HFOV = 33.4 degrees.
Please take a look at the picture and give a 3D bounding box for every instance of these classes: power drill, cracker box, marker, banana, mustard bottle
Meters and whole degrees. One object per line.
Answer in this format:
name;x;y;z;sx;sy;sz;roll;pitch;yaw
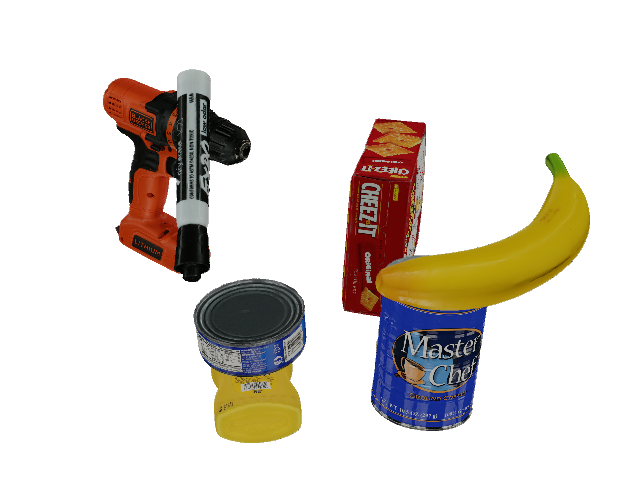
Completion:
power drill;-0.150;-0.063;1.114;0.185;0.188;0.057;26;35;30
cracker box;0.075;-0.032;1.224;0.072;0.164;0.213;6;23;8
marker;-0.069;-0.036;0.577;0.020;0.121;0.020;-2;-22;-1
banana;0.121;0.006;0.697;0.070;0.037;0.197;36;47;28
mustard bottle;-0.079;0.155;1.246;0.096;0.058;0.191;-5;29;-6

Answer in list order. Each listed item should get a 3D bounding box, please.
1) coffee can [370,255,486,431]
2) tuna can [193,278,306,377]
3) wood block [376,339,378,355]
coffee can;0.106;0.098;1.040;0.103;0.140;0.103;4;24;-2
tuna can;-0.054;0.067;0.827;0.086;0.034;0.086;-3;32;2
wood block;0.151;0.155;1.587;0.091;0.090;0.205;4;18;16
